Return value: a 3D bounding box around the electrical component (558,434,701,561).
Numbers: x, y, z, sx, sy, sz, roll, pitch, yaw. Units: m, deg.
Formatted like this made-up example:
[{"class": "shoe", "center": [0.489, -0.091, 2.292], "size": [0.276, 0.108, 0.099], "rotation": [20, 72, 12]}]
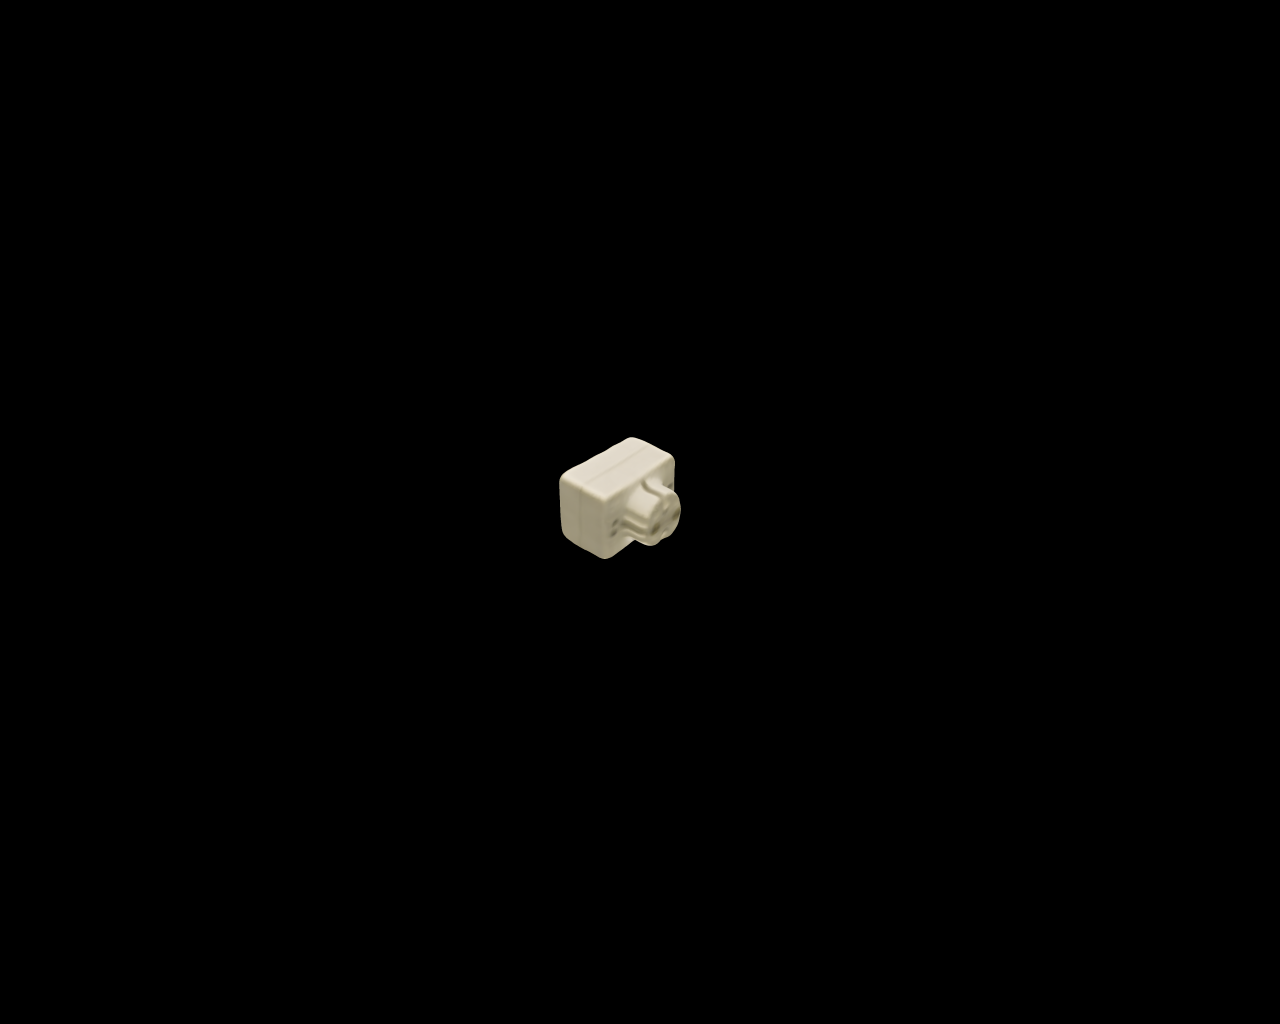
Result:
[{"class": "electrical component", "center": [0.001, -0.003, 0.650], "size": [0.077, 0.047, 0.066], "rotation": [27, 44, 33]}]
